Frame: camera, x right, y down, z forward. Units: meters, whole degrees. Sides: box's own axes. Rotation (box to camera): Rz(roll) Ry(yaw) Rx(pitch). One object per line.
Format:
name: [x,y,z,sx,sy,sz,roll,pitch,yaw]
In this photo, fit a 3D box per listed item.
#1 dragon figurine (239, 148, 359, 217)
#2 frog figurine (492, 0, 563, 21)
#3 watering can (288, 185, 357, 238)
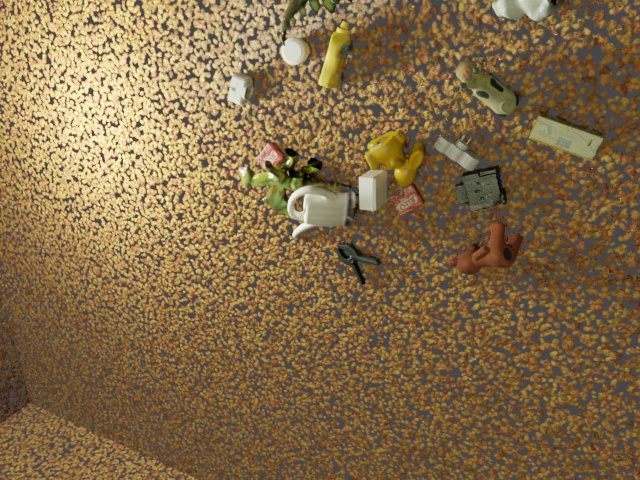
dragon figurine: [-0.090,-0.170,1.764,0.410,0.125,0.237,25,138,0]
frog figurine: [0.527,-0.611,1.303,0.137,0.124,0.158,48,158,-8]
watering can: [0.005,-0.086,1.708,0.224,0.106,0.341,3,155,-3]
